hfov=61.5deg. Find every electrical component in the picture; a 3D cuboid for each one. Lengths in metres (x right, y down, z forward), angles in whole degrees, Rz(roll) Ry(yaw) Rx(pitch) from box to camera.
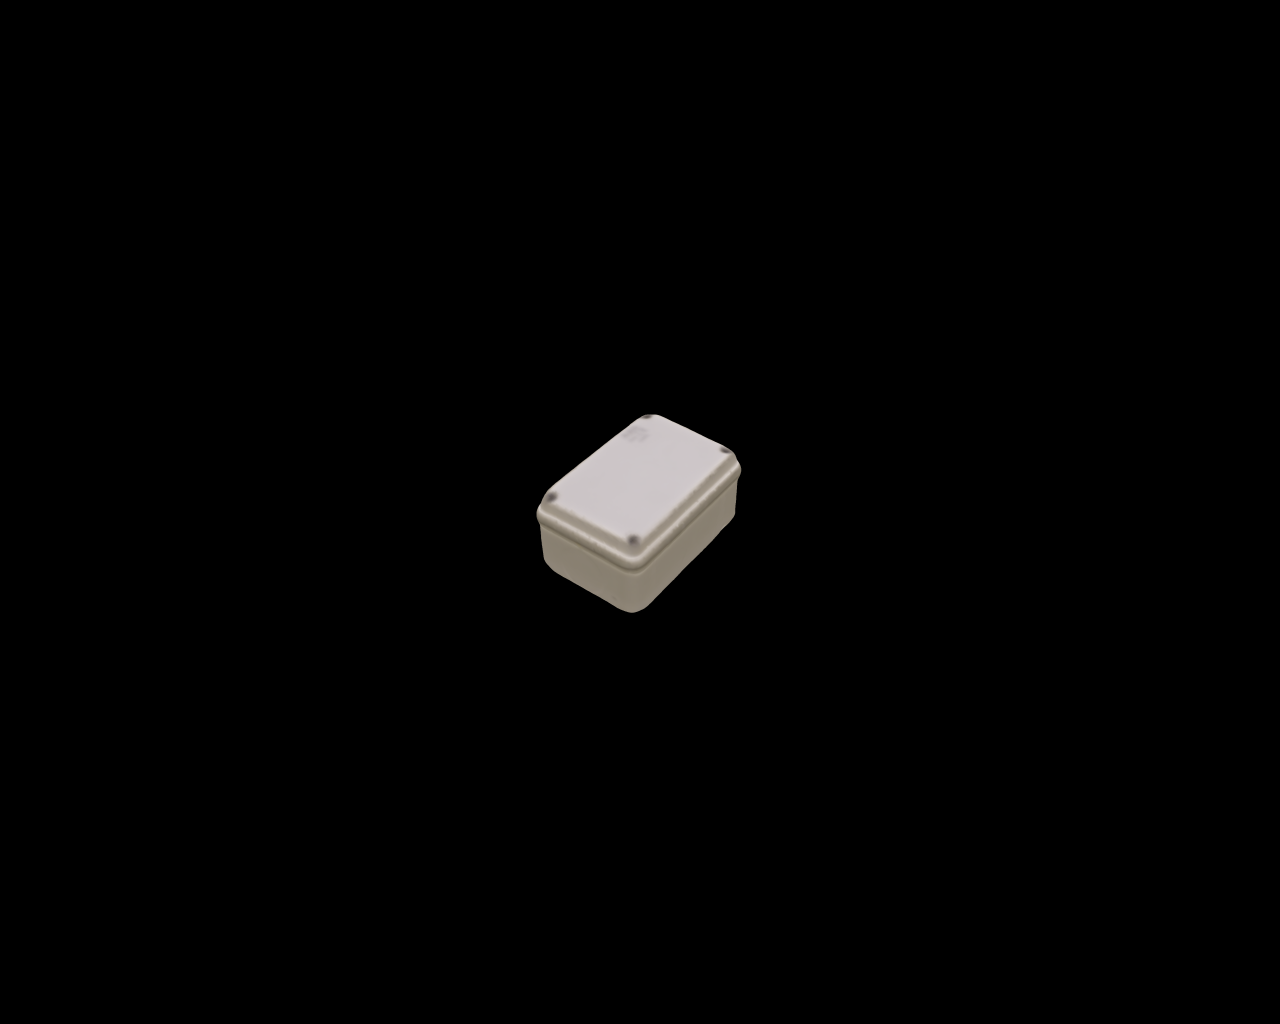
[{"bbox_3d":[0.001,-0.003,0.650,0.078,0.057,0.113,27,50,26],"label":"electrical component"}]
